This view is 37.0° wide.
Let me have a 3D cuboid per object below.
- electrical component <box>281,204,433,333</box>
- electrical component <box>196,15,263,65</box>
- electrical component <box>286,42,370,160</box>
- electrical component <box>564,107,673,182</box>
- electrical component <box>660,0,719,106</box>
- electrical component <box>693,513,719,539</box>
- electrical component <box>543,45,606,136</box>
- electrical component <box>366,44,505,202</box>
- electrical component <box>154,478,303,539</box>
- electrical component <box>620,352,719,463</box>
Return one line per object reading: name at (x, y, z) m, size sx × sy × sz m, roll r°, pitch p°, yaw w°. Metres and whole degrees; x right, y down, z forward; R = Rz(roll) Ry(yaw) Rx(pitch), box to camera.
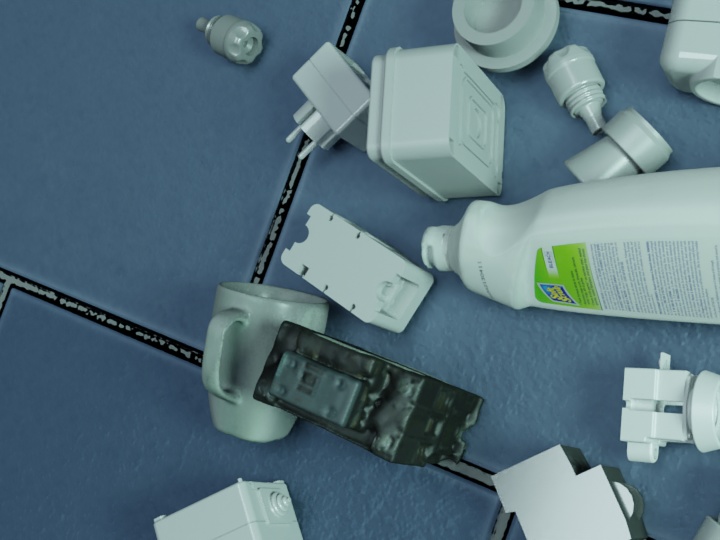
electrical component at (0.000, 0.000, 0.759) m, size 0.089 × 0.056 × 0.050 m, roll 34°, pitch 95°, yaw 30°
electrical component at (-0.109, -0.191, 0.874) m, size 0.061 × 0.035 × 0.035 m, roll 29°, pitch 93°, yaw 32°
electrical component at (-0.024, -0.116, 0.804) m, size 0.077 × 0.047 × 0.065 m, roll -43°, pitch 63°, yaw 13°
electrical component at (0.167, -0.072, 0.695) m, size 0.055 × 0.045 × 0.045 m, roll -44°, pitch 63°, yaw 12°
electrical component at (0.239, -0.136, 0.667) m, size 0.095 × 0.054 × 0.059 m, roll 12°, pitch 84°, yaw 29°
electrical component at (0.222, 0.148, 0.615) m, size 0.045 × 0.045 × 0.055 m, roll 31°, pitch 94°, yaw 30°
electrical component at (0.149, -0.119, 0.722) m, size 0.035 × 0.035 × 0.061 m, roll -28°, pitch 70°, yaw 19°
electrical component at (0.053, -0.096, 0.721) m, size 0.057 × 0.113 × 0.078 m, roll -1°, pitch 78°, yaw 25°
electrical component at (-0.085, 0.188, 0.757) m, size 0.096 × 0.062 × 0.061 m, roll -28°, pitch 67°, yaw 19°
electrical component at (0.191, 0.084, 0.646) m, size 0.055 × 0.048 × 0.066 m, roll -1°, pitch 78°, yaw 35°
